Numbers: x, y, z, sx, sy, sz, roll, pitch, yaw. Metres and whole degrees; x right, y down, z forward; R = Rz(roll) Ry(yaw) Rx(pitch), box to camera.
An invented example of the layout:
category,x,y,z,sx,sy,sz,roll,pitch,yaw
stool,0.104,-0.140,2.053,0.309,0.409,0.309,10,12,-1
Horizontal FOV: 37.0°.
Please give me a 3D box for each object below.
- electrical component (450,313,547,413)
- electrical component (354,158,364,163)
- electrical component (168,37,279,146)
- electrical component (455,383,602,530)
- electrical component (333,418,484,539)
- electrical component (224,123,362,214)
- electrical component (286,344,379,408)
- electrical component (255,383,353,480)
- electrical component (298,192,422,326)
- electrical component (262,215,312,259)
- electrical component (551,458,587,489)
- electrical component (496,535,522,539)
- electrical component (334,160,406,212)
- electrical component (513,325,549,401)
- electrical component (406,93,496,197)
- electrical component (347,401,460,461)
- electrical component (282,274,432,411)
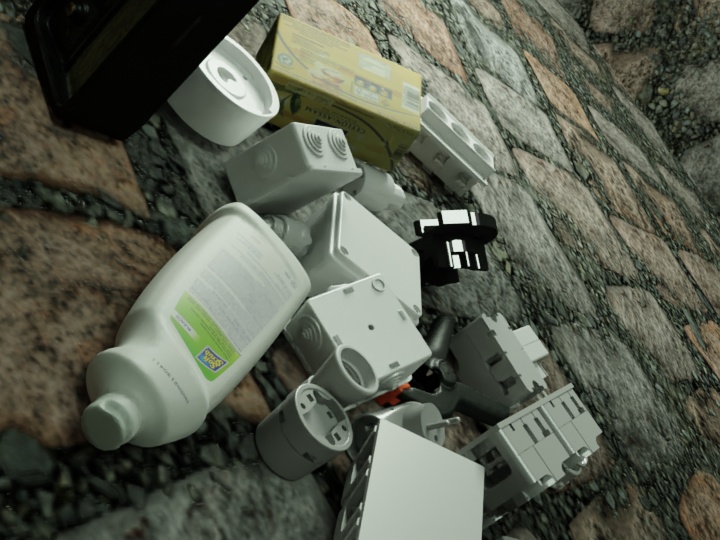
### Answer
category,x,y,z,sx,sy,sz,roll,pitch,yaw
electrical component,0.132,0.096,1.067,0.050,0.056,0.089,1,54,-59
electrical component,0.007,-0.153,1.202,0.048,0.055,0.066,42,26,-17
electrical component,-0.134,-0.162,0.980,0.108,0.060,0.108,38,28,-24
electrical component,0.127,0.164,0.906,0.060,0.105,0.186,56,26,13
electrical component,0.031,0.187,0.749,0.089,0.061,0.150,26,29,-6
electrical component,-0.061,-0.090,0.959,0.100,0.100,0.048,-4,71,-60
electrical component,-0.024,0.091,0.806,0.044,0.065,0.044,38,27,-24
electrical component,-0.041,0.116,0.765,0.055,0.047,0.055,38,28,-24
electrical component,0.000,0.000,0.981,0.109,0.056,0.108,39,27,-23
electrical component,-0.073,-0.032,0.932,0.061,0.035,0.035,23,36,-40
electrical component,0.203,0.182,1.056,0.048,0.062,0.048,38,29,-25
electrical component,0.090,0.233,0.798,0.077,0.066,0.047,24,35,-42
electrical component,0.014,-0.085,1.135,0.081,0.043,0.043,16,41,-50
electrical component,0.171,0.105,1.127,0.076,0.047,0.066,56,26,12
electrical component,0.107,-0.154,1.359,0.121,0.063,0.078,40,27,-20
electrical component,0.040,0.127,0.849,0.077,0.079,0.043,-2,77,-59
electrical component,-0.001,0.058,0.875,0.100,0.048,0.099,-20,70,-39
